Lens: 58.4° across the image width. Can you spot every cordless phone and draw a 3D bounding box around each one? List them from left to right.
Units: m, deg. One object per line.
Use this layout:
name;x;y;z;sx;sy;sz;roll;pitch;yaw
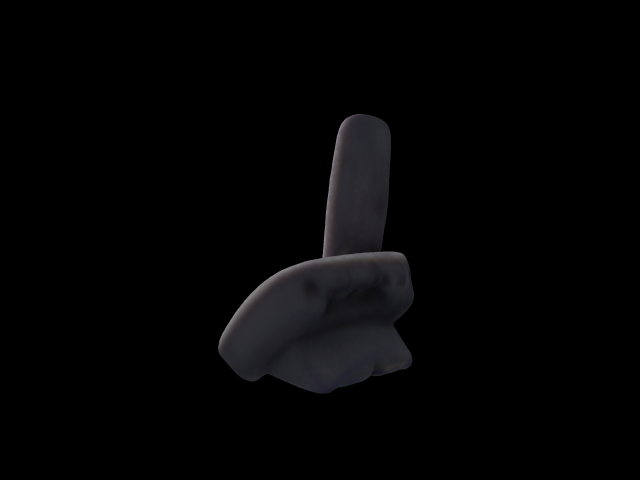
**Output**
cordless phone;0.004;0.001;0.400;0.093;0.185;0.148;1;2;35
